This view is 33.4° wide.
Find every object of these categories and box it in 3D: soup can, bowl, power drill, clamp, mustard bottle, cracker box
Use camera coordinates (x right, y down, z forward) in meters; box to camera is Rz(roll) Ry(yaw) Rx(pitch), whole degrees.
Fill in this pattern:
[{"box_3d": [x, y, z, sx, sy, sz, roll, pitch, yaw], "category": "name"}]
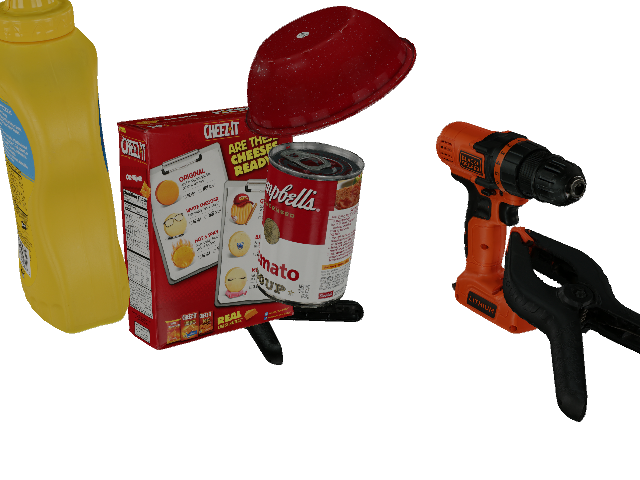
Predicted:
[{"box_3d": [-0.009, -0.012, 0.764, 0.068, 0.102, 0.068, 6, 24, -3], "category": "soup can"}, {"box_3d": [-0.003, -0.154, 0.915, 0.162, 0.055, 0.162, -21, 29, 12], "category": "bowl"}, {"box_3d": [0.181, -0.011, 1.012, 0.057, 0.188, 0.185, -16, 26, -25], "category": "power drill"}, {"box_3d": [0.194, 0.052, 0.765, 0.120, 0.039, 0.171, -3, 45, -20], "category": "clamp"}, {"box_3d": [-0.144, -0.052, 0.573, 0.058, 0.192, 0.096, -14, 32, -20], "category": "mustard bottle"}, {"box_3d": [-0.077, 0.086, 1.252, 0.210, 0.036, 0.164, 14, 23, 28], "category": "clamp"}, {"box_3d": [-0.109, -0.017, 1.046, 0.163, 0.214, 0.072, -12, 20, -36], "category": "cracker box"}]
